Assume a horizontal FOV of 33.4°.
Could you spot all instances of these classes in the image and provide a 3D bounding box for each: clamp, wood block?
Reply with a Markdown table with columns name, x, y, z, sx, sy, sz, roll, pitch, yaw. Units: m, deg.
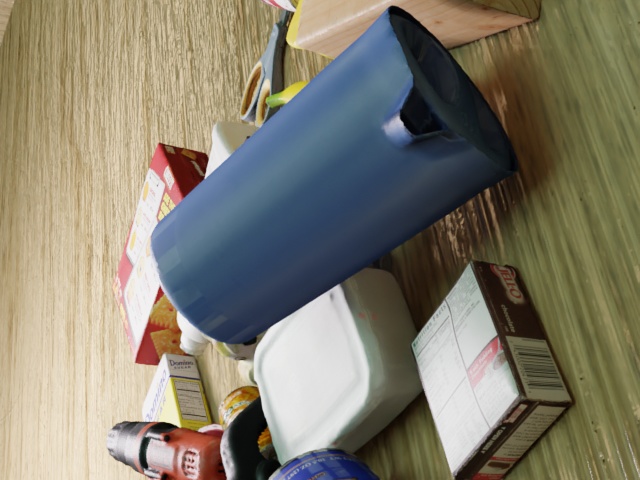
| name | x | y | z | sx | sy | sz | roll | pitch | yaw |
| --- | --- | --- | --- | --- | --- | --- | --- | --- | --- |
| clamp | -0.048 | 0.197 | 0.849 | 0.036 | 0.164 | 0.210 | 115 | 162 | -45 |
| wood block | 0.068 | -0.195 | 0.792 | 0.206 | 0.090 | 0.091 | -2 | 78 | 65 |

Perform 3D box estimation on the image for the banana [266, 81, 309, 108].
| name | x | y | z | sx | sy | sz | roll | pitch | yaw |
| --- | --- | --- | --- | --- | --- | --- | --- | --- | --- |
| banana | -0.008 | -0.098 | 0.949 | 0.070 | 0.037 | 0.198 | -40 | 26 | 16 |

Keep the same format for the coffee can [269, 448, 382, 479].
| name | x | y | z | sx | sy | sz | roll | pitch | yaw |
| --- | --- | --- | --- | --- | --- | --- | --- | --- | --- |
| coffee can | 0.025 | 0.215 | 0.723 | 0.140 | 0.102 | 0.103 | 29 | 108 | 64 |

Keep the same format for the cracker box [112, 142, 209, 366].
| name | x | y | z | sx | sy | sz | roll | pitch | yaw |
| --- | --- | --- | --- | --- | --- | --- | --- | --- | --- |
| cracker box | -0.175 | 0.018 | 1.263 | 0.214 | 0.072 | 0.164 | -68 | 29 | 24 |

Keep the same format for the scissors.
| name | x | y | z | sx | sy | sz | roll | pitch | yaw |
| --- | --- | --- | --- | --- | --- | --- | --- | --- | --- |
| scissors | -0.041 | -0.200 | 1.116 | 0.202 | 0.016 | 0.096 | -63 | 31 | 33 |

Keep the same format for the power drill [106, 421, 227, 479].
| name | x | y | z | sx | sy | sz | roll | pitch | yaw |
| --- | --- | --- | --- | --- | --- | --- | --- | --- | --- |
| power drill | -0.142 | 0.259 | 0.959 | 0.185 | 0.057 | 0.187 | -2 | 85 | 51 |

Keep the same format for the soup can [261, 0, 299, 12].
| name | x | y | z | sx | sy | sz | roll | pitch | yaw |
| --- | --- | --- | --- | --- | --- | --- | --- | --- | --- |
| soup can | -0.022 | -0.255 | 1.033 | 0.102 | 0.068 | 0.068 | 37 | 115 | 62 |

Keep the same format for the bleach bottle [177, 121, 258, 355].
| name | x | y | z | sx | sy | sz | roll | pitch | yaw |
| --- | --- | --- | --- | --- | --- | --- | --- | --- | --- |
| bleach bottle | -0.106 | 0.008 | 1.128 | 0.103 | 0.068 | 0.251 | -118 | 41 | -54 |

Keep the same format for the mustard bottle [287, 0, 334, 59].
| name | x | y | z | sx | sy | sz | roll | pitch | yaw |
| --- | --- | --- | --- | --- | --- | --- | --- | --- | --- |
| mustard bottle | 0.023 | -0.258 | 0.935 | 0.096 | 0.058 | 0.192 | -50 | -23 | -77 |

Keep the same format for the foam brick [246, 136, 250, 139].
| name | x | y | z | sx | sy | sz | roll | pitch | yaw |
| --- | --- | --- | --- | --- | --- | --- | --- | --- | --- |
| foam brick | -0.034 | -0.056 | 0.977 | 0.051 | 0.078 | 0.053 | -118 | 42 | -52 |

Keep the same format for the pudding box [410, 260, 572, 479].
| name | x | y | z | sx | sy | sz | roll | pitch | yaw |
| --- | --- | --- | --- | --- | --- | --- | --- | --- | --- |
| pudding box | 0.104 | 0.083 | 0.677 | 0.113 | 0.039 | 0.090 | -103 | 32 | -43 |

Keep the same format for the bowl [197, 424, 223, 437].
| name | x | y | z | sx | sy | sz | roll | pitch | yaw |
| --- | --- | --- | --- | --- | --- | --- | --- | --- | --- |
| bowl | -0.118 | 0.258 | 1.018 | 0.162 | 0.055 | 0.162 | -8 | 80 | 48 |

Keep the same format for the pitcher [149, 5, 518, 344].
| name | x | y | z | sx | sy | sz | roll | pitch | yaw |
| --- | --- | --- | --- | --- | --- | --- | --- | --- | --- |
| pitcher | 0.005 | -0.036 | 0.734 | 0.243 | 0.149 | 0.145 | -37 | 49 | 22 |

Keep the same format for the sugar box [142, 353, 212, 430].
| name | x | y | z | sx | sy | sz | roll | pitch | yaw |
| --- | --- | --- | --- | --- | --- | --- | --- | --- | --- |
| sugar box | -0.156 | 0.216 | 1.178 | 0.093 | 0.048 | 0.176 | -66 | 30 | 26 |
